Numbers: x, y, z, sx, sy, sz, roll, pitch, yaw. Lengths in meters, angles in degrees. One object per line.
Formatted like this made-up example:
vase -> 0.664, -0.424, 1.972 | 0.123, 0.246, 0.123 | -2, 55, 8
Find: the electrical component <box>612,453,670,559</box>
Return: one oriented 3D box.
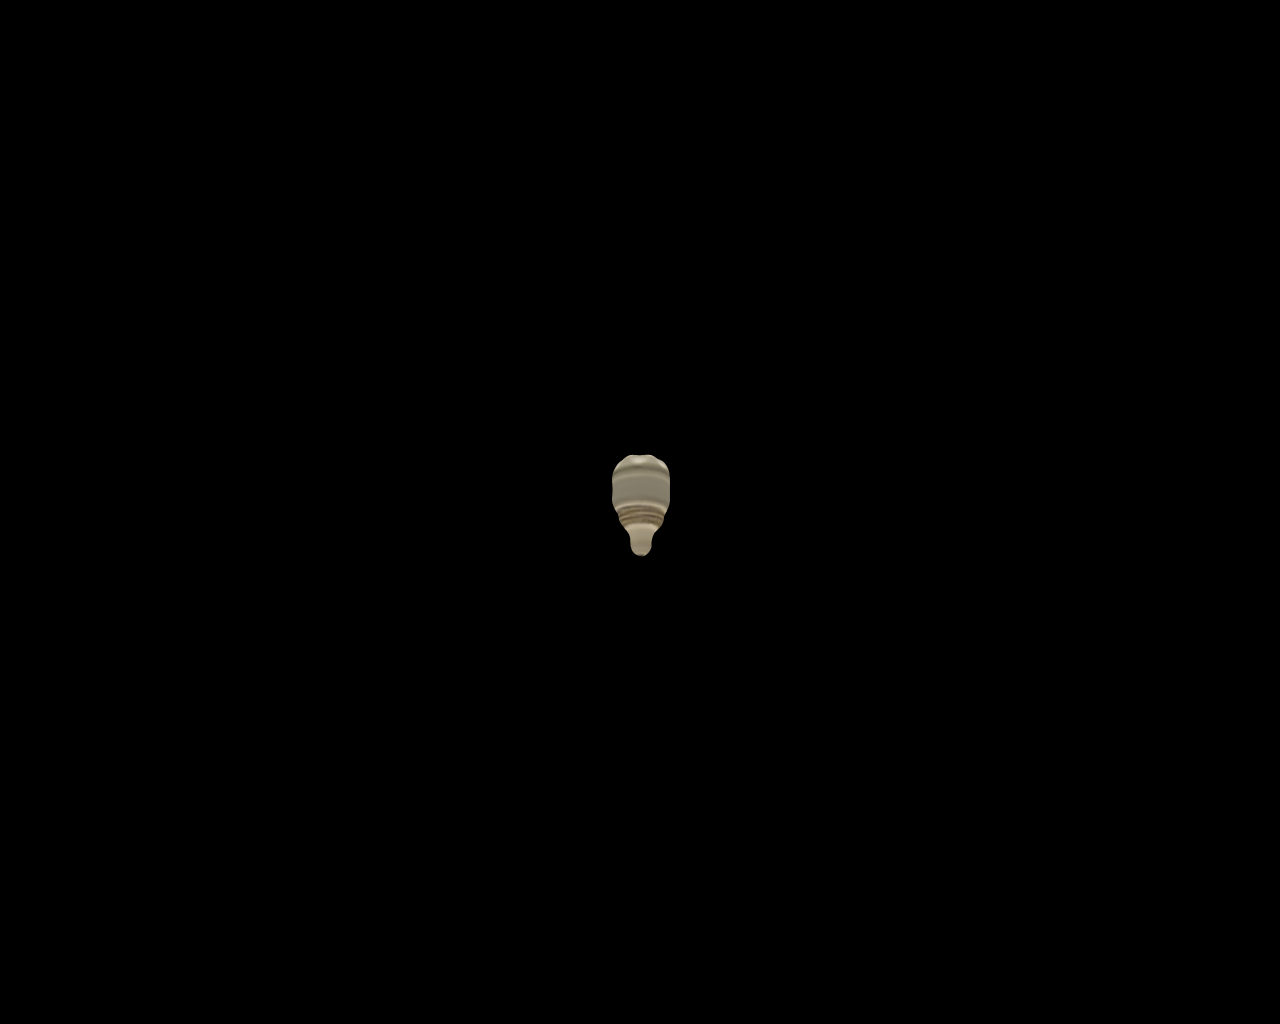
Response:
electrical component -> 0.001, -0.003, 0.650 | 0.035, 0.061, 0.035 | 0, -18, 0
